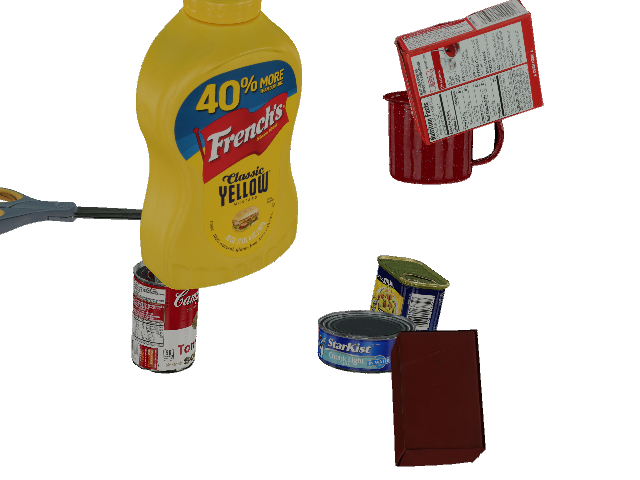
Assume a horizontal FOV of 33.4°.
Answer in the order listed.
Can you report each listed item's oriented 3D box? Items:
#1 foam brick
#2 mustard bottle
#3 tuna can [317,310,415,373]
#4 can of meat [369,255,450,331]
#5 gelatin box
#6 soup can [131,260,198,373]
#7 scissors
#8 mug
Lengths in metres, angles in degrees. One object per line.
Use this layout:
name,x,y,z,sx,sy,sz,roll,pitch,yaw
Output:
foam brick,0.074,0.100,0.679,0.051,0.078,0.053,0,-21,-2
mustard bottle,-0.055,-0.069,0.591,0.096,0.192,0.058,-20,41,-30
tuna can,0.040,0.088,0.935,0.086,0.034,0.086,2,11,-1
can of meat,0.093,0.072,1.172,0.057,0.084,0.102,6,13,-20
gelatin box,0.101,-0.114,0.722,0.089,0.073,0.030,-18,37,0
soup can,-0.160,0.077,1.098,0.068,0.102,0.068,5,21,-2
scissors,-0.228,-0.018,0.888,0.202,0.016,0.096,9,25,9
mug,0.120,-0.101,1.039,0.117,0.081,0.093,1,15,10
